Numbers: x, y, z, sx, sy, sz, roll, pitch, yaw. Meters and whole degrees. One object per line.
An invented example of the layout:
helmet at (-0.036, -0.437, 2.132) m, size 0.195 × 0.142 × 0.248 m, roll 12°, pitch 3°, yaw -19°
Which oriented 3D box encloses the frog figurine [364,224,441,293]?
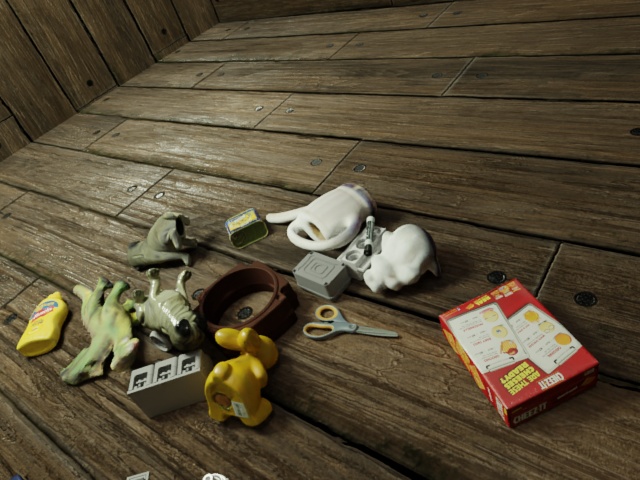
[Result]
frog figurine at (0.165, 0.039, 1.100) m, size 0.160 × 0.120 × 0.140 m, roll -15°, pitch 55°, yaw -11°

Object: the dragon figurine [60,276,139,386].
dragon figurine at (-0.537, 0.221, 1.225) m, size 0.409 × 0.120 × 0.248 m, roll -1°, pitch 49°, yaw 38°

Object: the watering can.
watering can at (0.004, -0.066, 1.318) m, size 0.226 × 0.102 × 0.351 m, roll -33°, pitch 29°, yaw -18°
